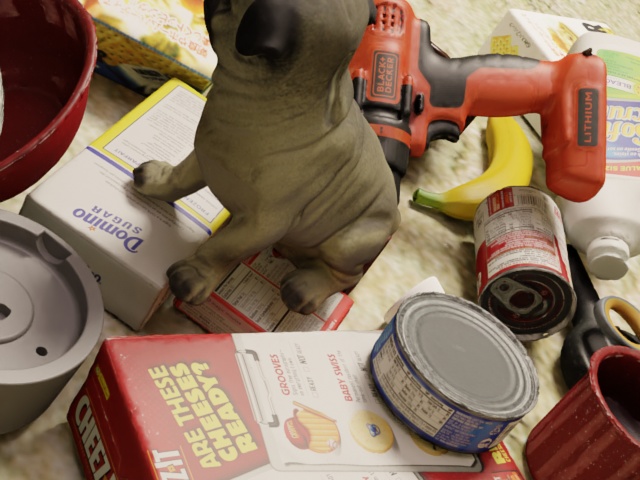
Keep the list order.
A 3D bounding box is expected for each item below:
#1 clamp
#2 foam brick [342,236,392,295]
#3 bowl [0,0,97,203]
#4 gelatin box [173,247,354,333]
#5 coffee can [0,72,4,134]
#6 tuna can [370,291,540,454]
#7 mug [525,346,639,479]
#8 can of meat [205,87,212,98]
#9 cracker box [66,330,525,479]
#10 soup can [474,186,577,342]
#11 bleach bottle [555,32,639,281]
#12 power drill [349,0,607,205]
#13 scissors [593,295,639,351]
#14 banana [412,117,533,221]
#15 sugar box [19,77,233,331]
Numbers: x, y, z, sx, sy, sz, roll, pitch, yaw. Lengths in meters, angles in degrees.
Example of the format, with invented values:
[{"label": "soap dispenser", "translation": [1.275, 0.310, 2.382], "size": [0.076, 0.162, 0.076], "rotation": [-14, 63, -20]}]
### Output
[{"label": "clamp", "translation": [0.223, 0.083, 0.787], "size": [0.120, 0.039, 0.171], "rotation": [22, 42, -10]}, {"label": "foam brick", "translation": [-0.005, 0.001, 0.688], "size": [0.078, 0.051, 0.052], "rotation": [40, 37, 6]}, {"label": "bowl", "translation": [-0.189, -0.069, 0.579], "size": [0.162, 0.055, 0.162], "rotation": [-7, 52, 9]}, {"label": "gelatin box", "translation": [-0.033, 0.038, 0.641], "size": [0.089, 0.030, 0.073], "rotation": [36, 37, 2]}, {"label": "coffee can", "translation": [-0.234, -0.075, 0.493], "size": [0.140, 0.103, 0.103], "rotation": [-11, 42, 6]}, {"label": "tuna can", "translation": [0.070, 0.069, 0.559], "size": [0.086, 0.034, 0.086], "rotation": [21, 35, -16]}, {"label": "mug", "translation": [0.185, 0.135, 0.657], "size": [0.093, 0.082, 0.117], "rotation": [15, 39, -25]}, {"label": "can of meat", "translation": [-0.029, -0.099, 0.780], "size": [0.102, 0.058, 0.083], "rotation": [31, 37, -6]}, {"label": "cracker box", "translation": [0.002, 0.127, 0.531], "size": [0.213, 0.072, 0.164], "rotation": [1, 46, -37]}, {"label": "soup can", "translation": [0.147, 0.015, 0.779], "size": [0.068, 0.069, 0.102], "rotation": [25, 36, -14]}, {"label": "bleach bottle", "translation": [0.243, -0.066, 0.869], "size": [0.102, 0.068, 0.250], "rotation": [17, 47, -3]}, {"label": "power drill", "translation": [0.104, -0.074, 0.746], "size": [0.187, 0.057, 0.184], "rotation": [7, 79, -10]}, {"label": "scissors", "translation": [0.261, 0.094, 0.771], "size": [0.201, 0.016, 0.096], "rotation": [14, 51, -36]}, {"label": "banana", "translation": [0.144, -0.060, 0.889], "size": [0.069, 0.037, 0.197], "rotation": [41, 36, 5]}, {"label": "sugar box", "translation": [-0.100, -0.028, 0.652], "size": [0.093, 0.048, 0.176], "rotation": [35, 39, 1]}]
